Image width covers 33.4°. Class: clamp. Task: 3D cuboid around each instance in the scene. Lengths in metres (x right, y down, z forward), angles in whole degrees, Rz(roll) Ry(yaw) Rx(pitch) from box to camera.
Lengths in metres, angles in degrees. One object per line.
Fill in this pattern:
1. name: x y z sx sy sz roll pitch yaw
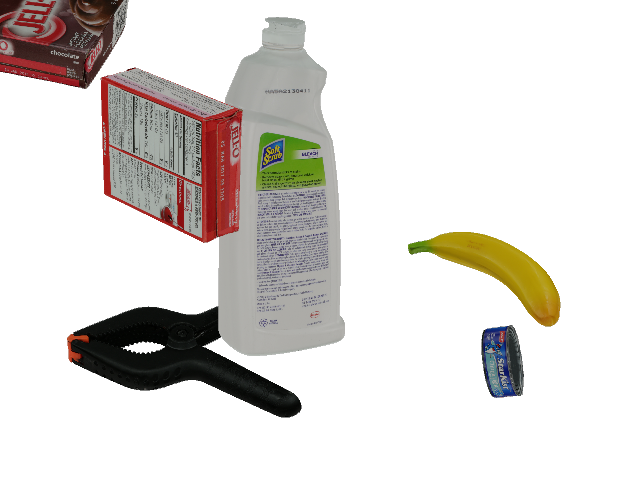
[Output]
1. clamp: -0.117 0.101 0.950 0.209 0.036 0.164 -4 37 -12

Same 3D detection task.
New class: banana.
1. banana: 0.175 0.031 1.051 0.069 0.037 0.198 -36 37 -21

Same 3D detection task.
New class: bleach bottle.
1. bleach bottle: -0.026 -0.041 0.811 0.102 0.251 0.068 -8 22 -29

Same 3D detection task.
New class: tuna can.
1. tuna can: 0.220 0.146 1.288 0.034 0.086 0.086 -9 -3 19

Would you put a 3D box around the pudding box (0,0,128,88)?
1. pudding box: -0.208 -0.166 0.833 0.090 0.039 0.113 12 36 1

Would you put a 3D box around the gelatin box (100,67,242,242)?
1. gelatin box: -0.083 -0.048 0.593 0.089 0.073 0.030 24 34 34
